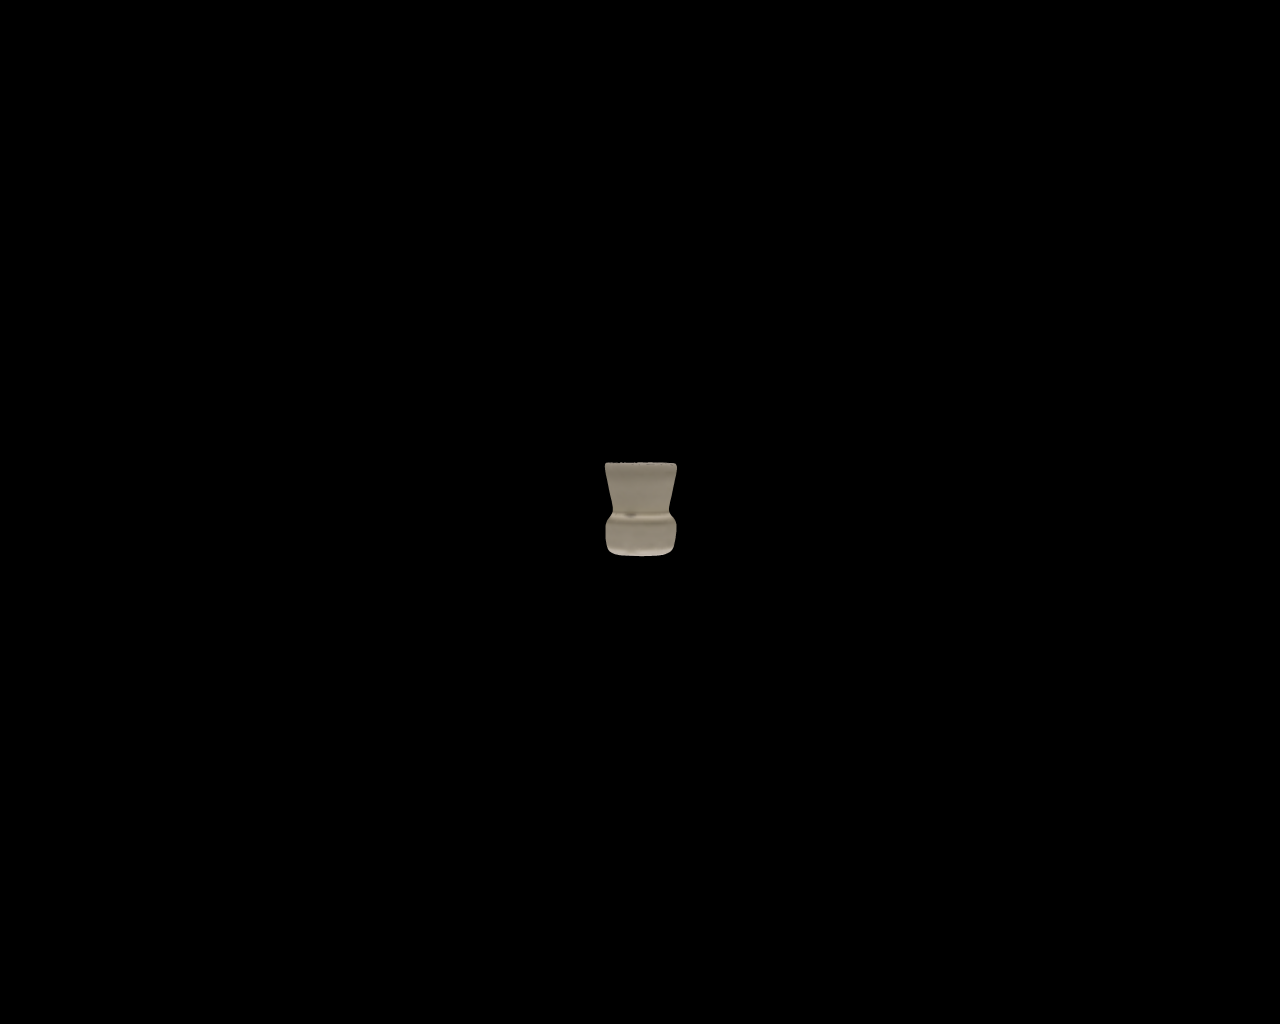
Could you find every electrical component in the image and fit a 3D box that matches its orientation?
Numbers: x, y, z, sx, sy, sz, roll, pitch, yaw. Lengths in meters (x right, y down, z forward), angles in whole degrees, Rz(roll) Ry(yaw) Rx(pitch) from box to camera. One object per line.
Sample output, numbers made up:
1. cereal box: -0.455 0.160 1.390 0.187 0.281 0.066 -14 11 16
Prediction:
1. electrical component: 0.001 -0.003 0.650 0.045 0.055 0.045 0 4 0
